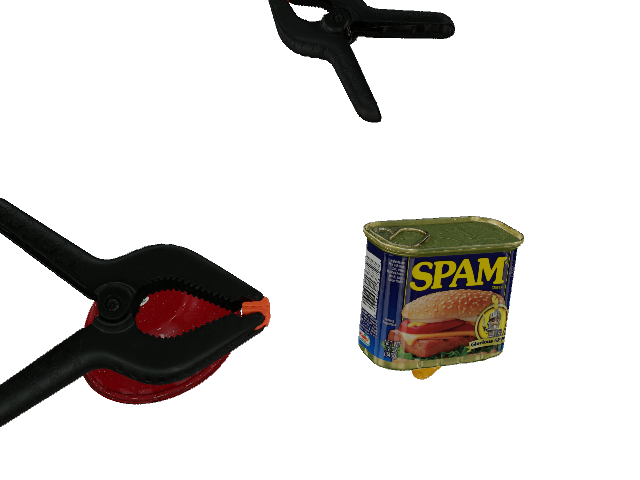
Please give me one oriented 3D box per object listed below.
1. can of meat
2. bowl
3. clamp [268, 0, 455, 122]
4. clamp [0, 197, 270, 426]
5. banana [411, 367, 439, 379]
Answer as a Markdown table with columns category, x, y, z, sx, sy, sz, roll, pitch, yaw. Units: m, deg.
| category | x | y | z | sx | sy | sz | roll | pitch | yaw |
| --- | --- | --- | --- | --- | --- | --- | --- | --- | --- |
| can of meat | 0.076 | 0.034 | 0.694 | 0.102 | 0.084 | 0.057 | -3 | 20 | -23 |
| bowl | -0.159 | 0.073 | 0.998 | 0.162 | 0.162 | 0.055 | 0 | -44 | 19 |
| clamp | 0.028 | -0.188 | 0.931 | 0.120 | 0.171 | 0.039 | -40 | -21 | -18 |
| clamp | -0.140 | 0.038 | 0.702 | 0.210 | 0.164 | 0.036 | -7 | -20 | -4 |
| banana | 0.112 | 0.069 | 1.076 | 0.070 | 0.037 | 0.198 | -30 | 27 | 12 |
